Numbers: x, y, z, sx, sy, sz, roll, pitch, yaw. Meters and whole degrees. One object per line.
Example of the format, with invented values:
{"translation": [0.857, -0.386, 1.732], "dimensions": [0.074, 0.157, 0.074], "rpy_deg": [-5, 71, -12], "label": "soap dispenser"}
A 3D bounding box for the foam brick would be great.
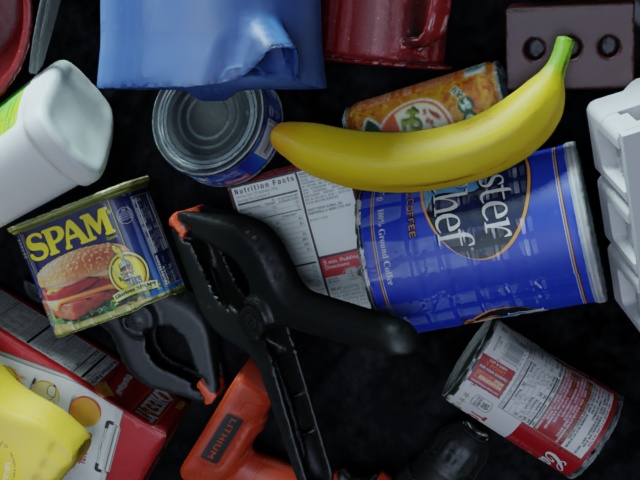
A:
{"translation": [0.157, -0.122, 0.666], "dimensions": [0.078, 0.051, 0.053], "rpy_deg": [0, 105, 13], "label": "foam brick"}

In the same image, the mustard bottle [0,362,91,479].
{"translation": [-0.260, 0.113, 0.748], "dimensions": [0.191, 0.058, 0.096], "rpy_deg": [42, 109, -2], "label": "mustard bottle"}

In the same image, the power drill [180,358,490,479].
{"translation": [0.007, 0.166, 0.778], "dimensions": [0.187, 0.057, 0.184], "rpy_deg": [34, 107, 3], "label": "power drill"}

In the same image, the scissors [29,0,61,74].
{"translation": [-0.151, -0.213, 0.706], "dimensions": [0.016, 0.096, 0.202], "rpy_deg": [29, 125, 28], "label": "scissors"}

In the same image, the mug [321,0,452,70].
{"translation": [0.045, -0.149, 0.656], "dimensions": [0.093, 0.117, 0.081], "rpy_deg": [0, 102, -23], "label": "mug"}

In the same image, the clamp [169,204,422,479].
{"translation": [-0.026, 0.046, 0.701], "dimensions": [0.210, 0.036, 0.165], "rpy_deg": [53, 135, 19], "label": "clamp"}

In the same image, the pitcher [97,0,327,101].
{"translation": [-0.069, -0.202, 0.616], "dimensions": [0.149, 0.145, 0.243], "rpy_deg": [2, 97, 15], "label": "pitcher"}

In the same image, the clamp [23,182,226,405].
{"translation": [-0.126, 0.044, 0.786], "dimensions": [0.171, 0.039, 0.120], "rpy_deg": [39, 113, 1], "label": "clamp"}

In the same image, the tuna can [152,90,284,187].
{"translation": [-0.070, -0.081, 0.724], "dimensions": [0.086, 0.033, 0.086], "rpy_deg": [-3, 81, 19], "label": "tuna can"}

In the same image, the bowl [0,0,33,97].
{"translation": [-0.265, -0.167, 0.750], "dimensions": [0.162, 0.055, 0.162], "rpy_deg": [3, 106, 12], "label": "bowl"}

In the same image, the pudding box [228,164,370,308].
{"translation": [-0.005, 0.001, 0.745], "dimensions": [0.090, 0.039, 0.113], "rpy_deg": [-12, 99, 18], "label": "pudding box"}

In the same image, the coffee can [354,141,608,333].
{"translation": [0.104, 0.001, 0.685], "dimensions": [0.140, 0.102, 0.103], "rpy_deg": [-11, 102, 16], "label": "coffee can"}

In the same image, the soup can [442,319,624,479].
{"translation": [0.143, 0.106, 0.723], "dimensions": [0.102, 0.068, 0.069], "rpy_deg": [32, 109, 3], "label": "soup can"}

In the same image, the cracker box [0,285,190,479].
{"translation": [-0.231, 0.142, 0.820], "dimensions": [0.213, 0.072, 0.164], "rpy_deg": [31, 110, 2], "label": "cracker box"}

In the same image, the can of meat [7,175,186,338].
{"translation": [-0.153, 0.012, 0.741], "dimensions": [0.102, 0.057, 0.084], "rpy_deg": [-19, 94, 19], "label": "can of meat"}

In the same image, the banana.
{"translation": [0.065, -0.062, 0.653], "dimensions": [0.198, 0.037, 0.069], "rpy_deg": [-14, 66, 16], "label": "banana"}

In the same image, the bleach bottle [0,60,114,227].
{"translation": [-0.265, -0.029, 0.764], "dimensions": [0.251, 0.102, 0.068], "rpy_deg": [-29, 122, 19], "label": "bleach bottle"}
